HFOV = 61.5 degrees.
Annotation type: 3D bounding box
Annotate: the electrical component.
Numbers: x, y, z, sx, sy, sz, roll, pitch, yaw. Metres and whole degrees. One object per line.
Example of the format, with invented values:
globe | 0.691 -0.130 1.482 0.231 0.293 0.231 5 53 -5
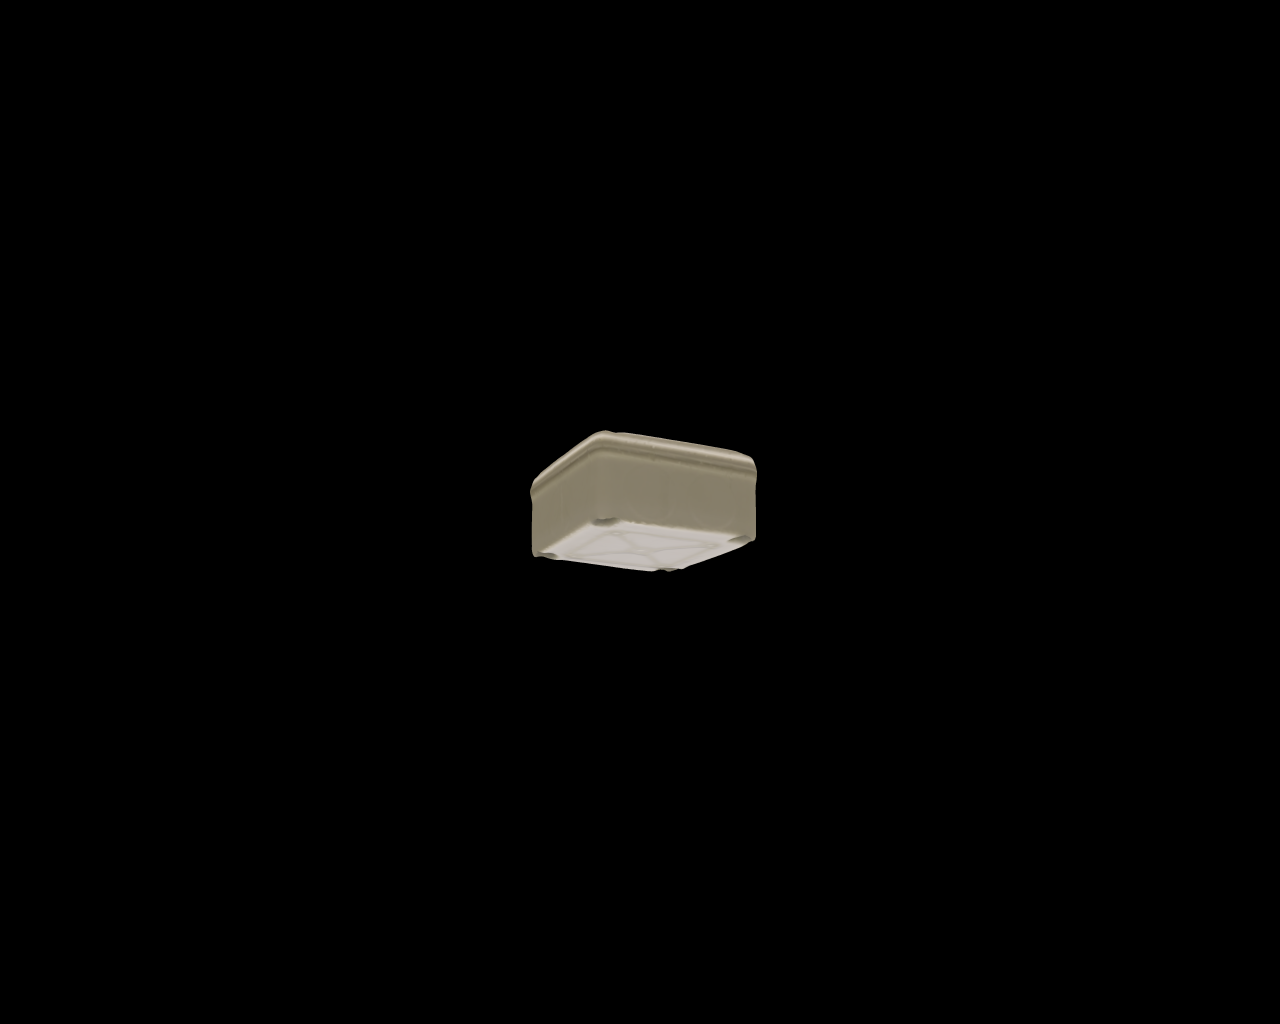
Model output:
electrical component | 0.001 -0.003 0.650 0.109 0.056 0.108 8 -18 -27
